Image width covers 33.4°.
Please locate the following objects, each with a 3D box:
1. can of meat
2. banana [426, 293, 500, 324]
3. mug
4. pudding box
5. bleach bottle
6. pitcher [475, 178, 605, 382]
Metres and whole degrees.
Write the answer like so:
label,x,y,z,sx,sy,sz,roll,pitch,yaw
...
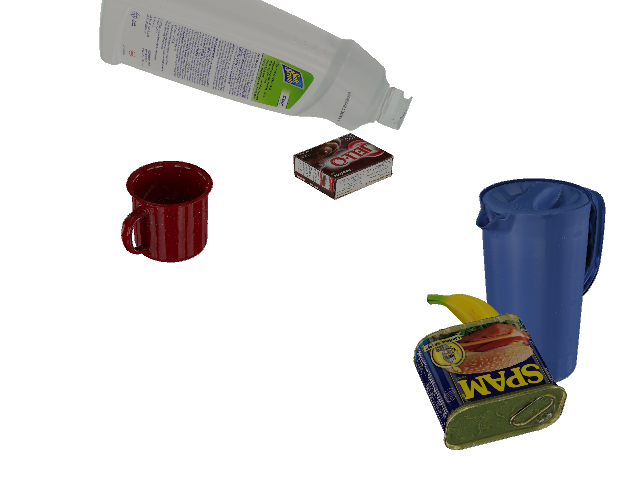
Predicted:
label,x,y,z,sx,sy,sz,roll,pitch,yaw
can of meat,0.135,0.113,0.870,0.102,0.057,0.084,-12,47,-11
banana,0.172,0.114,1.134,0.069,0.037,0.198,-24,34,4
mug,-0.172,-0.024,1.170,0.093,0.081,0.117,24,40,25
pudding box,0.032,-0.105,1.493,0.113,0.039,0.090,-26,40,-33
bleach bottle,-0.050,-0.145,0.858,0.251,0.068,0.103,22,-31,0
pitcher,0.275,0.049,1.329,0.149,0.243,0.145,2,23,15
